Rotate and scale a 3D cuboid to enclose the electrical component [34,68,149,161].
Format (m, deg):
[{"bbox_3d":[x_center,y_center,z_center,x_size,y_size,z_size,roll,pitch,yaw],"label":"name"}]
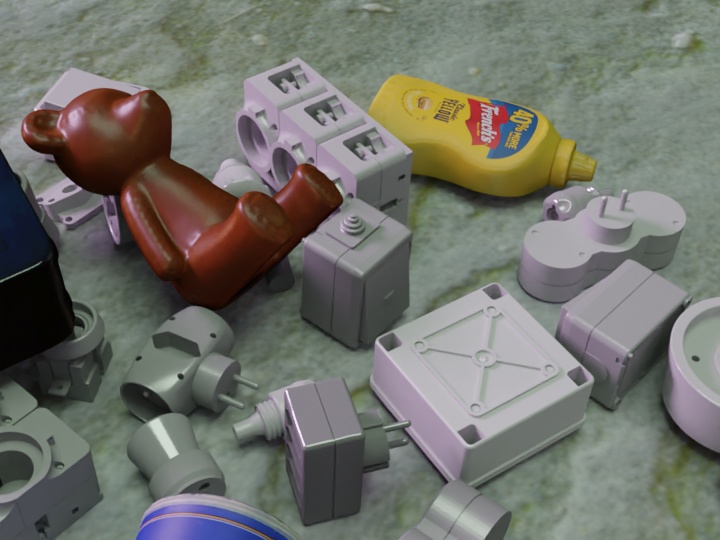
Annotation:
[{"bbox_3d":[-0.215,-0.124,0.902,0.096,0.061,0.061,13,46,10],"label":"electrical component"}]

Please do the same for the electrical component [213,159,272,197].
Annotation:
[{"bbox_3d":[-0.099,-0.066,0.863,0.048,0.048,0.062,-9,40,-12],"label":"electrical component"}]

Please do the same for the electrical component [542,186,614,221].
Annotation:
[{"bbox_3d":[0.179,-0.052,0.870,0.061,0.035,0.035,-22,50,-25],"label":"electrical component"}]

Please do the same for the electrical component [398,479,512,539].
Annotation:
[{"bbox_3d":[0.049,0.188,0.611,0.074,0.052,0.138,29,51,24],"label":"electrical component"}]

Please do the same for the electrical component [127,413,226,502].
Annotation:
[{"bbox_3d":[-0.114,0.124,0.672,0.045,0.045,0.055,-23,51,-24],"label":"electrical component"}]

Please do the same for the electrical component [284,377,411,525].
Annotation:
[{"bbox_3d":[-0.005,0.108,0.666,0.076,0.083,0.047,-11,47,-13],"label":"electrical component"}]

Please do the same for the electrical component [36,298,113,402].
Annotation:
[{"bbox_3d":[-0.196,0.053,0.731,0.048,0.055,0.066,8,45,5],"label":"electrical component"}]

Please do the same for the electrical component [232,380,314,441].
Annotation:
[{"bbox_3d":[-0.054,0.097,0.710,0.061,0.035,0.035,-19,49,-17],"label":"electrical component"}]

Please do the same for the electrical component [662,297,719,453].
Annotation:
[{"bbox_3d":[0.258,0.077,0.727,0.108,0.060,0.108,1,45,-1],"label":"electrical component"}]

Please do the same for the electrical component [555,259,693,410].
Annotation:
[{"bbox_3d":[0.185,0.039,0.760,0.061,0.061,0.096,35,53,28],"label":"electrical component"}]

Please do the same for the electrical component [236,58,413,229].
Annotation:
[{"bbox_3d":[-0.032,-0.087,0.854,0.062,0.089,0.150,-27,52,-26],"label":"electrical component"}]

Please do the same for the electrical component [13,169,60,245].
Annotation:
[{"bbox_3d":[-0.256,-0.039,0.812,0.044,0.065,0.044,-9,52,12],"label":"electrical component"}]

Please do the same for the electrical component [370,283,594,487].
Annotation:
[{"bbox_3d":[0.080,0.076,0.721,0.109,0.056,0.108,-24,51,-24],"label":"electrical component"}]

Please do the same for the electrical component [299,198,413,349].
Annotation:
[{"bbox_3d":[0.000,0.000,0.765,0.061,0.096,0.062,32,52,23],"label":"electrical component"}]

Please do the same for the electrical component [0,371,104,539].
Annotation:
[{"bbox_3d":[-0.246,0.110,0.667,0.150,0.061,0.089,32,52,26],"label":"electrical component"}]

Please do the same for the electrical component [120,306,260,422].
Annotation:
[{"bbox_3d":[-0.107,0.071,0.726,0.079,0.043,0.077,21,48,17],"label":"electrical component"}]

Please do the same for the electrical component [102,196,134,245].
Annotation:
[{"bbox_3d":[-0.172,-0.051,0.838,0.047,0.055,0.055,-14,47,-21],"label":"electrical component"}]

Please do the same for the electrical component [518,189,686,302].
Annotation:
[{"bbox_3d":[0.188,-0.031,0.821,0.138,0.073,0.052,-18,49,-19],"label":"electrical component"}]
